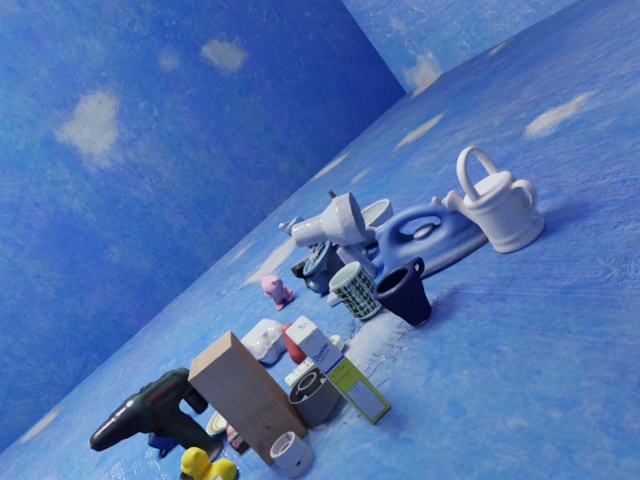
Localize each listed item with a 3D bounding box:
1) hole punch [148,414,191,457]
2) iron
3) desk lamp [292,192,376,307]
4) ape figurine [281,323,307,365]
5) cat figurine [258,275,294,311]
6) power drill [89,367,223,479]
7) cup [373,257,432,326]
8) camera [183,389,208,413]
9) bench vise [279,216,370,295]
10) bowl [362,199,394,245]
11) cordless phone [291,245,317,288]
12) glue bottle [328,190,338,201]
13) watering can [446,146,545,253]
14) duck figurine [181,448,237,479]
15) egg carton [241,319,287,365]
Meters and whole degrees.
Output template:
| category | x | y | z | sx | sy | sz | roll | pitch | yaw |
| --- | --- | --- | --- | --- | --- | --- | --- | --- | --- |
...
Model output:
| category | x | y | z | sx | sy | sz | roll | pitch | yaw |
| --- | --- | --- | --- | --- | --- | --- | --- | --- | --- |
| hole punch | -0.368 | 0.436 | 1.353 | 0.101 | 0.091 | 0.108 | -40 | 13 | -6 |
| iron | 0.221 | -0.020 | 1.176 | 0.257 | 0.141 | 0.119 | -30 | 16 | 33 |
| desk lamp | 0.046 | 0.017 | 1.369 | 0.203 | 0.214 | 0.118 | -34 | 14 | 19 |
| ape figurine | -0.046 | 0.214 | 1.219 | 0.076 | 0.092 | 0.077 | -44 | 14 | -21 |
| cat figurine | -0.134 | 0.138 | 1.669 | 0.067 | 0.118 | 0.127 | -40 | 13 | -4 |
| power drill | -0.298 | 0.372 | 1.112 | 0.075 | 0.208 | 0.230 | -26 | 18 | 43 |
| cup | 0.164 | 0.097 | 1.033 | 0.118 | 0.095 | 0.091 | -44 | 14 | -22 |
| camera | -0.275 | 0.343 | 1.391 | 0.143 | 0.101 | 0.136 | -42 | 13 | -14 |
| bench vise | 0.010 | 0.005 | 1.495 | 0.208 | 0.220 | 0.121 | -42 | 13 | -14 |
| bowl | 0.145 | -0.036 | 1.590 | 0.167 | 0.075 | 0.167 | -36 | 13 | 10 |
| cordless phone | -0.037 | 0.030 | 1.617 | 0.147 | 0.185 | 0.094 | -31 | 15 | 29 |
| glue bottle | 0.079 | -0.080 | 1.703 | 0.037 | 0.173 | 0.078 | -41 | 13 | -9 |
| watering can | 0.301 | -0.077 | 1.026 | 0.172 | 0.194 | 0.101 | -29 | 16 | 36 |
| duck figurine | -0.205 | 0.406 | 1.016 | 0.104 | 0.086 | 0.078 | -29 | 16 | 38 |
| egg carton | -0.132 | 0.248 | 1.395 | 0.107 | 0.069 | 0.150 | -44 | 14 | -21 |
